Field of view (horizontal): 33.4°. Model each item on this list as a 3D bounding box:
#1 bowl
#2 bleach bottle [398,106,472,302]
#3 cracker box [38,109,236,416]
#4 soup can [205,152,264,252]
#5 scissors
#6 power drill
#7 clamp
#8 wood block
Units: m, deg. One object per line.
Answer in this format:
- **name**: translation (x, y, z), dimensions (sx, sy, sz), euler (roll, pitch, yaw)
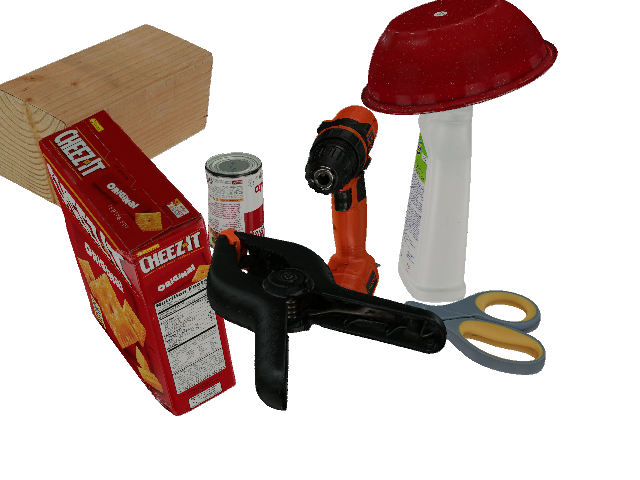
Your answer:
- **bowl**: translation (0.104, -0.157, 0.857), dimensions (0.162, 0.055, 0.162), euler (-14, 24, 6)
- **bleach bottle**: translation (0.135, -0.064, 1.192), dimensions (0.068, 0.251, 0.102), euler (-1, 24, -12)
- **cracker box**: translation (-0.153, 0.024, 0.898), dimensions (0.072, 0.214, 0.164), euler (-29, 51, -21)
- **soup can**: translation (-0.101, -0.045, 1.253), dimensions (0.068, 0.102, 0.068), euler (0, 28, 0)
- **scissors**: translation (0.090, 0.051, 0.862), dimensions (0.202, 0.016, 0.096), euler (23, 39, 20)
- **power drill**: translation (0.023, -0.024, 1.033), dimensions (0.057, 0.188, 0.184), euler (5, 23, 12)
- **clamp**: translation (-0.023, 0.042, 0.635), dimensions (0.120, 0.039, 0.172), euler (-16, 29, -39)
- **wood block**: translation (-0.202, -0.124, 1.014), dimensions (0.090, 0.091, 0.205), euler (27, 38, 21)
